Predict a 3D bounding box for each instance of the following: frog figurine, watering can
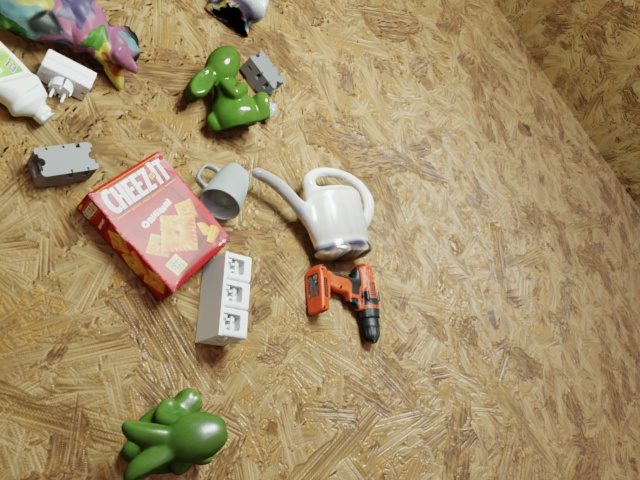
[{"bbox_3d":[-0.185,-0.590,1.222,0.137,0.121,0.162,21,69,-10],"label":"frog figurine"},{"bbox_3d":[0.003,-0.058,1.147,0.348,0.103,0.227,-1,73,-42],"label":"watering can"}]
